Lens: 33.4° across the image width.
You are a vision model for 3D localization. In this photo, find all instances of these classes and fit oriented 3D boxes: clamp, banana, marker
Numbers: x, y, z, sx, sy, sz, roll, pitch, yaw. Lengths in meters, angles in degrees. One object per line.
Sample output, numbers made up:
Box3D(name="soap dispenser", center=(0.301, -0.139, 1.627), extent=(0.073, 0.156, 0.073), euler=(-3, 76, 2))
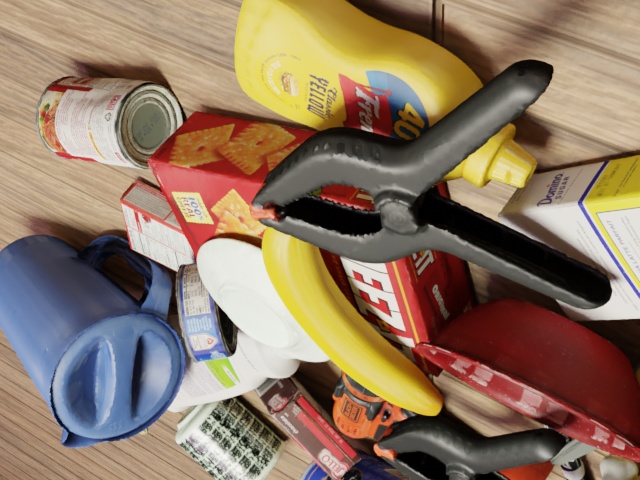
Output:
Box3D(name="clamp", center=(0.051, -0.032, 0.592), extent=(0.210, 0.036, 0.164), euler=(6, 136, 26))
Box3D(name="clamp", center=(0.121, 0.179, 0.800), extent=(0.172, 0.039, 0.120), euler=(4, 121, 45))
Box3D(name="banana", center=(0.013, 0.049, 0.718), extent=(0.070, 0.037, 0.197), euler=(-2, 129, 47))
Box3D(name="marker", center=(0.189, 0.160, 0.824), extent=(0.020, 0.020, 0.121), euler=(9, 137, 42))

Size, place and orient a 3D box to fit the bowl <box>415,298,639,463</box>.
Box3D(name="bowl", center=(0.145, 0.082, 0.688), extent=(0.162, 0.055, 0.162), euler=(27, 171, 4))

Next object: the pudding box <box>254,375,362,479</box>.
Box3D(name="pudding box", center=(-0.014, 0.170, 1.000), extent=(0.090, 0.039, 0.113), euler=(49, 177, -13))

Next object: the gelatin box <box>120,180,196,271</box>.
Box3D(name="gelatin box", center=(-0.132, -0.006, 0.952), extent=(0.089, 0.030, 0.073), euler=(26, 148, 19))

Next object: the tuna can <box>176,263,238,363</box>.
Box3D(name="tuna can", center=(-0.095, 0.060, 0.910), extent=(0.034, 0.086, 0.086), euler=(-9, 135, 5))

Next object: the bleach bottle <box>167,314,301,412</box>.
Box3D(name="bleach bottle", center=(-0.090, 0.113, 1.029), extent=(0.251, 0.068, 0.102), euler=(-14, 119, 52))

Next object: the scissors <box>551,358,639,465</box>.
Box3D(name="scissors", center=(0.231, 0.132, 0.732), extent=(0.096, 0.016, 0.202), euler=(29, 144, 12))

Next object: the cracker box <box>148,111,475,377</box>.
Box3D(name="cracker box", center=(-0.005, 0.001, 0.780), extent=(0.214, 0.072, 0.164), euler=(15, 141, 35))

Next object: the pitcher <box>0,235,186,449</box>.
Box3D(name="pitcher", center=(-0.237, 0.076, 1.050), extent=(0.243, 0.149, 0.145), euler=(34, 142, 49))

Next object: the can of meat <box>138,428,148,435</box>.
Box3D(name="can of meat", center=(-0.199, 0.148, 1.171), extent=(0.058, 0.083, 0.102), euler=(10, 139, 41))

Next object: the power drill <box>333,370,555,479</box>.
Box3D(name="power drill", center=(0.098, 0.151, 0.879), extent=(0.188, 0.057, 0.184), euler=(35, 152, 14))

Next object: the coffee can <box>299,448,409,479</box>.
Box3D(name="coffee can", center=(0.053, 0.260, 0.995), extent=(0.102, 0.102, 0.141), euler=(54, 159, -23))

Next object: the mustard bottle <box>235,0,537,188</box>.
Box3D(name="mustard bottle", center=(0.041, -0.084, 0.633), extent=(0.192, 0.058, 0.096), euler=(30, 147, 16))

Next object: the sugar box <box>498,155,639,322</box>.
Box3D(name="sugar box", center=(0.193, -0.003, 0.585), extent=(0.177, 0.048, 0.093), euler=(-5, 129, 54))

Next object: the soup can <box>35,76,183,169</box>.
Box3D(name="soup can", center=(-0.166, -0.093, 0.839), extent=(0.102, 0.068, 0.068), euler=(10, 138, 39))
